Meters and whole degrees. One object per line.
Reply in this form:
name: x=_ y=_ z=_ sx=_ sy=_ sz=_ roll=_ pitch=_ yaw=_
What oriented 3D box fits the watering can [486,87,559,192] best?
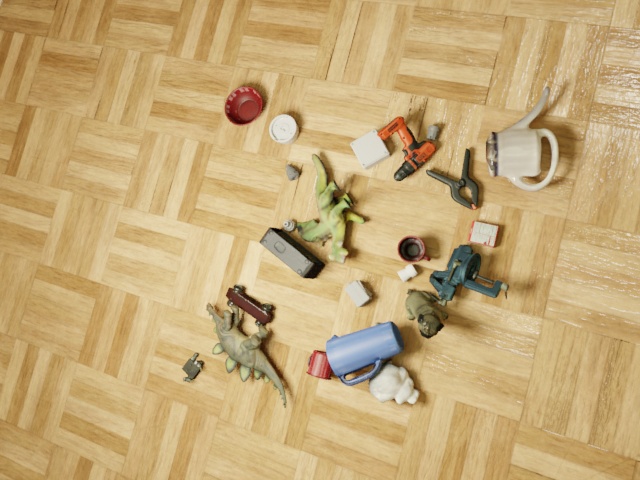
watering can: x=0.664 y=-0.330 z=1.701 sx=0.224 sy=0.103 sz=0.350 roll=-1 pitch=83 yaw=17

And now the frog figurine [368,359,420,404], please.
frog figurine: x=0.244 y=0.485 z=1.700 sx=0.138 sy=0.120 sz=0.161 roll=-43 pitch=61 yaw=-12

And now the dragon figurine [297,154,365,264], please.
dragon figurine: x=0.006 y=-0.094 z=1.867 sx=0.240 sy=0.121 sz=0.417 roll=-40 pitch=65 yaw=16
